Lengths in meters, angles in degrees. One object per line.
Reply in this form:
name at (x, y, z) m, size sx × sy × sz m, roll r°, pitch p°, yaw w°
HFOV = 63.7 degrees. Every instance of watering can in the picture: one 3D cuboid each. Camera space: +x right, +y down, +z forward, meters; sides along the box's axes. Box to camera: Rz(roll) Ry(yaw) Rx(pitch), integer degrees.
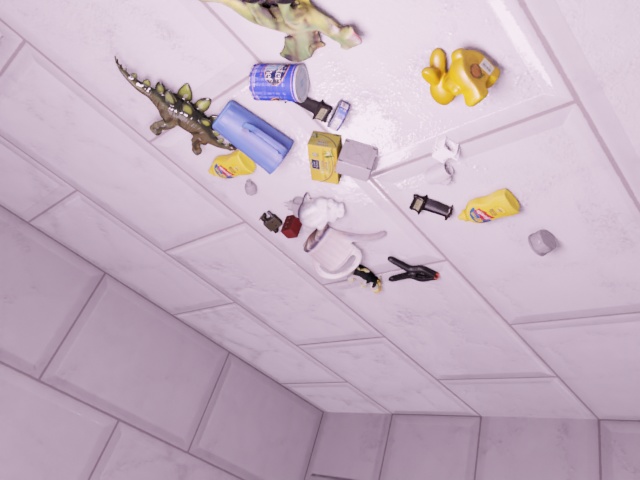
watering can at (0.077, 0.018, 1.990) m, size 0.223 × 0.106 × 0.342 m, roll 38°, pitch 123°, yaw -10°

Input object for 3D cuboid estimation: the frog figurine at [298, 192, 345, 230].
frog figurine at (0.006, -0.093, 1.854) m, size 0.160 × 0.125 × 0.134 m, roll 19°, pitch 128°, yaw 22°

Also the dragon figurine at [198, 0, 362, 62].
dragon figurine at (-0.093, -0.533, 1.296) m, size 0.411 × 0.124 × 0.238 m, roll 9°, pitch 153°, yaw 19°
